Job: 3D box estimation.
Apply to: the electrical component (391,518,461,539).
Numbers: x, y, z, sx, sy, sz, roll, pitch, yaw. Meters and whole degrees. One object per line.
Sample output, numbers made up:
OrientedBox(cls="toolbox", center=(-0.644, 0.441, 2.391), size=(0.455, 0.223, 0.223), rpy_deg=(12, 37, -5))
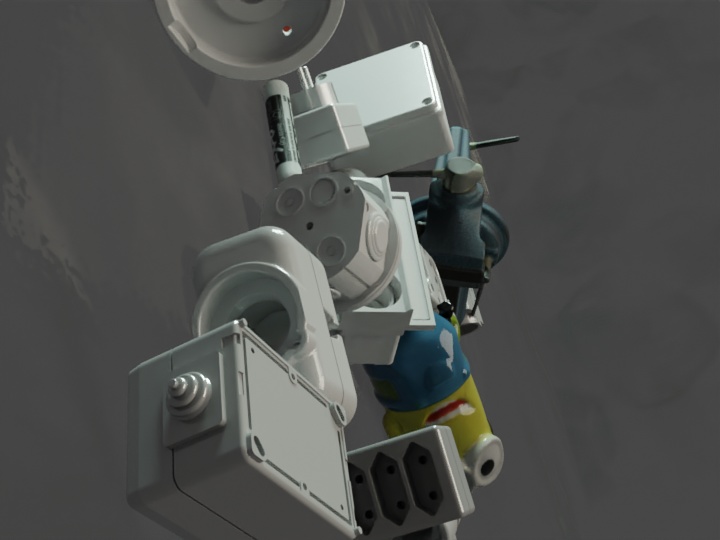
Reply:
OrientedBox(cls="electrical component", center=(0.034, 0.157, 0.674), size=(0.047, 0.055, 0.055), rpy_deg=(-52, 122, -73))

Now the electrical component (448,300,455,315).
OrientedBox(cls="electrical component", center=(0.049, 0.033, 0.951), size=(0.048, 0.066, 0.055), rpy_deg=(-16, 76, -45))

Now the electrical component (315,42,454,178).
OrientedBox(cls="electrical component", center=(0.020, -0.139, 0.955), size=(0.108, 0.109, 0.056), rpy_deg=(-97, 166, -47))

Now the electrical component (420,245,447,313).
OrientedBox(cls="electrical component", center=(0.031, 0.015, 0.879), size=(0.095, 0.059, 0.053), rpy_deg=(41, 32, -68))

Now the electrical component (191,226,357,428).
OrientedBox(cls="electrical component", center=(-0.042, 0.031, 0.512), size=(0.059, 0.054, 0.095), rpy_deg=(44, 29, -67))

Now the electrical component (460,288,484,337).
OrientedBox(cls="electrical component", center=(0.102, 0.042, 1.196), size=(0.089, 0.050, 0.055), rpy_deg=(42, 31, -68))

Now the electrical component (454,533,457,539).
OrientedBox(cls="electrical component", center=(0.053, 0.205, 0.732), size=(0.035, 0.035, 0.061), rpy_deg=(46, 29, -65))

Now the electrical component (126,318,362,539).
OrientedBox(cls="electrical component", center=(-0.051, 0.068, 0.411), size=(0.096, 0.061, 0.061), rpy_deg=(48, 24, -45))

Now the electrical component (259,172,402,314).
OrientedBox(cls="electrical component", center=(-0.020, -0.018, 0.642), size=(0.051, 0.080, 0.080), rpy_deg=(40, 33, -60))

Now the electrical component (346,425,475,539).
OrientedBox(cls="electrical component", center=(0.016, 0.117, 0.574), size=(0.076, 0.083, 0.047), rpy_deg=(30, 42, -73))

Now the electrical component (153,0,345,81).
OrientedBox(cls="electrical component", center=(-0.063, -0.170, 0.623), size=(0.060, 0.108, 0.108), rpy_deg=(-99, 166, -65))

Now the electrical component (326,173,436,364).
OrientedBox(cls="electrical component", center=(0.000, 0.000, 0.724), size=(0.063, 0.079, 0.121), rpy_deg=(103, -16, -46))

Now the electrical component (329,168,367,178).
OrientedBox(cls="electrical component", center=(-0.009, -0.044, 0.820), size=(0.045, 0.045, 0.055), rpy_deg=(55, 19, -54))

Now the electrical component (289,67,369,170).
OrientedBox(cls="electrical component", center=(-0.033, -0.122, 0.833), size=(0.083, 0.047, 0.075), rpy_deg=(-38, 110, -76))
